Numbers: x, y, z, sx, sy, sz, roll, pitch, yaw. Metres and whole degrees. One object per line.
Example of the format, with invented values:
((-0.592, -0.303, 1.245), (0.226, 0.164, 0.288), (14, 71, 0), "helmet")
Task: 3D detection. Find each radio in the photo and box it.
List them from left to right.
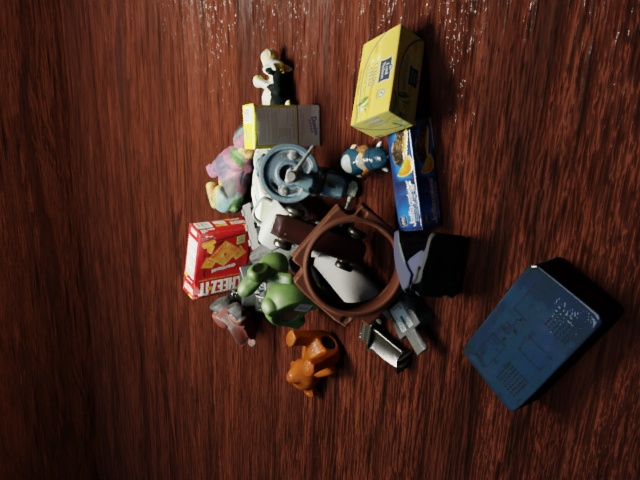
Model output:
((0.332, 0.145, 0.830), (0.131, 0.073, 0.229), (51, 132, 32), "radio")

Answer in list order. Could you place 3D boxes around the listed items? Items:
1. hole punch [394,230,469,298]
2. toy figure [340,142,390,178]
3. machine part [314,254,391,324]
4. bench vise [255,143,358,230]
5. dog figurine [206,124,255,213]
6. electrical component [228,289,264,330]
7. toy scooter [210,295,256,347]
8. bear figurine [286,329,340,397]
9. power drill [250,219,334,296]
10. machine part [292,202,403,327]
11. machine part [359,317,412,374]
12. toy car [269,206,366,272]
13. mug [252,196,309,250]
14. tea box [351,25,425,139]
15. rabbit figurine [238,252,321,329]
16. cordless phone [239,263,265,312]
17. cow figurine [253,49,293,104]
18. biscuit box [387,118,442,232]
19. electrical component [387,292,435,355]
((0.187, 0.039, 0.943), (0.092, 0.142, 0.115), (16, 97, 47), "hole punch")
((0.086, -0.153, 1.048), (0.064, 0.058, 0.154), (48, 170, -16), "toy figure")
((0.063, 0.086, 1.144), (0.243, 0.079, 0.079), (49, 133, 32), "machine part")
((-0.028, -0.119, 1.075), (0.128, 0.224, 0.240), (-63, 2, 6), "bench vise")
((-0.202, -0.189, 1.379), (0.219, 0.108, 0.191), (-35, 55, 45), "dog figurine")
((-0.220, 0.203, 1.543), (0.115, 0.058, 0.134), (45, 131, 33), "electrical component")
((-0.226, 0.224, 1.449), (0.184, 0.075, 0.135), (2, 125, 62), "toy scooter")
((-0.038, 0.299, 1.286), (0.195, 0.132, 0.120), (-53, 56, 36), "bear figurine")
((-0.063, 0.070, 1.286), (0.232, 0.086, 0.207), (-37, 65, 36), "power drill")
((0.063, 0.046, 1.017), (0.201, 0.087, 0.201), (42, 96, -3), "machine part")
((0.133, 0.215, 1.120), (0.139, 0.039, 0.084), (41, 128, 39), "machine part")
((-0.002, -0.003, 1.086), (0.053, 0.202, 0.089), (-124, 53, -75), "toy car")
((-0.095, -0.037, 1.140), (0.107, 0.109, 0.081), (-56, 19, 23), "mug")
((0.120, -0.275, 0.945), (0.098, 0.068, 0.169), (-12, 63, 51), "tea box")
((-0.101, 0.102, 1.189), (0.121, 0.159, 0.170), (-58, 43, 37), "rabbit figurine")
((-0.116, 0.121, 1.393), (0.184, 0.088, 0.146), (5, 101, 39), "cordless phone")
((-0.103, -0.355, 1.252), (0.098, 0.068, 0.167), (24, 120, 40), "cow figurine")
((0.171, -0.117, 0.975), (0.063, 0.059, 0.202), (-3, 96, 52), "biscuit box")
((0.181, 0.158, 1.039), (0.119, 0.048, 0.074), (58, 137, 24), "electrical component")
